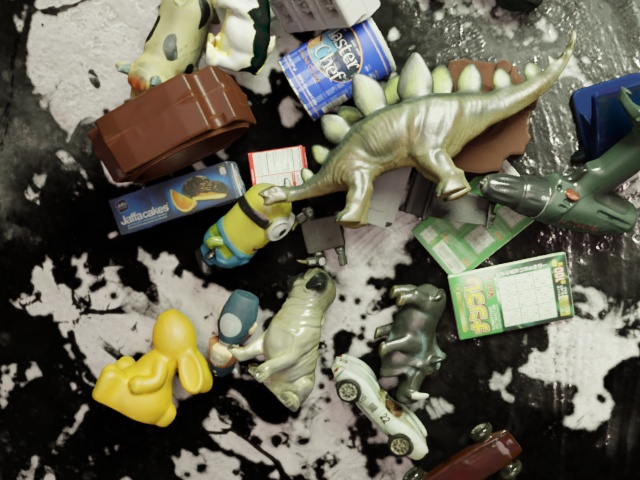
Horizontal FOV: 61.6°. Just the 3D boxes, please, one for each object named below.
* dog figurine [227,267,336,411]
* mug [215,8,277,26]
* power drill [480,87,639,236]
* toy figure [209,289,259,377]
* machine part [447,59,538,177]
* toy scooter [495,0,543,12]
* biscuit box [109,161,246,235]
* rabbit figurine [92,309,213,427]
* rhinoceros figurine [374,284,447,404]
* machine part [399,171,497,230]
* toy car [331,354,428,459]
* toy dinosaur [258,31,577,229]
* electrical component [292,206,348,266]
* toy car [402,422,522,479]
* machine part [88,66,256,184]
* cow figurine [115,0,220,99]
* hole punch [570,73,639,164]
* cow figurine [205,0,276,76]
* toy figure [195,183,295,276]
[{"bbox_3d":[-0.023,0.156,0.848,0.190,0.172,0.121,-45,48,-14],"label":"dog figurine"},{"bbox_3d":[-0.104,-0.343,0.800,0.110,0.081,0.107,-9,108,-2],"label":"mug"},{"bbox_3d":[0.365,-0.097,0.727,0.232,0.086,0.207,20,125,-15],"label":"power drill"},{"bbox_3d":[-0.146,0.156,0.872,0.064,0.057,0.154,30,103,41],"label":"toy figure"},{"bbox_3d":[0.224,-0.177,0.786,0.179,0.056,0.179,1,94,10],"label":"machine part"},{"bbox_3d":[0.245,-0.405,0.756,0.184,0.075,0.135,15,97,8],"label":"toy scooter"},{"bbox_3d":[-0.224,-0.066,0.849,0.203,0.059,0.062,-17,95,8],"label":"biscuit box"},{"bbox_3d":[-0.253,0.200,0.860,0.162,0.122,0.173,25,79,9],"label":"rabbit figurine"},{"bbox_3d":[0.143,0.159,0.837,0.112,0.073,0.190,11,96,-7],"label":"rhinoceros figurine"},{"bbox_3d":[0.195,-0.057,0.805,0.139,0.039,0.084,20,84,20],"label":"machine part"},{"bbox_3d":[0.093,0.260,0.849,0.056,0.073,0.201,-42,91,13],"label":"toy car"},{"bbox_3d":[0.137,-0.145,0.727,0.472,0.105,0.198,-18,86,1],"label":"toy dinosaur"},{"bbox_3d":[-0.001,-0.004,0.841,0.078,0.045,0.102,-7,96,8],"label":"electrical component"},{"bbox_3d":[0.226,0.369,0.859,0.202,0.053,0.089,-41,81,12],"label":"toy car"},{"bbox_3d":[-0.200,-0.157,0.765,0.201,0.201,0.087,-24,96,8],"label":"machine part"},{"bbox_3d":[-0.223,-0.277,0.791,0.085,0.127,0.194,26,96,5],"label":"cow figurine"},{"bbox_3d":[0.431,-0.171,0.758,0.142,0.092,0.115,-17,98,4],"label":"hole punch"},{"bbox_3d":[-0.099,-0.313,0.734,0.098,0.068,0.167,10,121,-18],"label":"cow figurine"},{"bbox_3d":[-0.119,-0.015,0.823,0.180,0.082,0.089,-31,117,24],"label":"toy figure"}]
